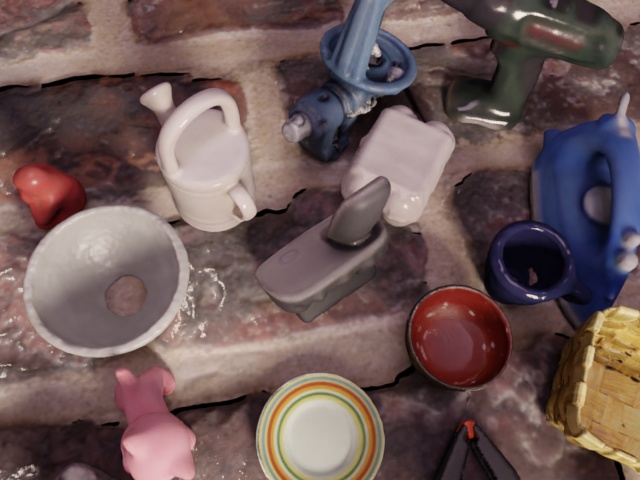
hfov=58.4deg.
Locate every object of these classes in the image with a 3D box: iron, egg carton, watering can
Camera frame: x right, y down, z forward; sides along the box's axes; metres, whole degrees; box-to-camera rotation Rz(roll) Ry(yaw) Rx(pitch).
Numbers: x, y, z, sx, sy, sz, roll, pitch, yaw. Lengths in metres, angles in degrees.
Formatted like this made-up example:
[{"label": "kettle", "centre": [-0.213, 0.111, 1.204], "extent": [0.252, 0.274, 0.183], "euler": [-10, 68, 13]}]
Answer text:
[{"label": "iron", "centre": [0.322, -0.031, 0.647], "extent": [0.118, 0.141, 0.258], "euler": [5, 68, -1]}, {"label": "egg carton", "centre": [0.095, -0.092, 0.697], "extent": [0.107, 0.069, 0.150], "euler": [25, 69, 7]}, {"label": "watering can", "centre": [-0.130, -0.095, 0.618], "extent": [0.172, 0.194, 0.101], "euler": [27, 69, 8]}]

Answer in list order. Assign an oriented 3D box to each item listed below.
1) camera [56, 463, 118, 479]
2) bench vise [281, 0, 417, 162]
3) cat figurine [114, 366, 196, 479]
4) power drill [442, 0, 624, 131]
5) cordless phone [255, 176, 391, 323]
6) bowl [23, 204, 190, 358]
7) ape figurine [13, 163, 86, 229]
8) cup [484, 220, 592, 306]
[{"label": "camera", "centre": [-0.200, 0.291, 0.506], "extent": [0.143, 0.101, 0.137], "euler": [27, 69, 8]}, {"label": "bench vise", "centre": [0.045, -0.194, 0.655], "extent": [0.121, 0.220, 0.207], "euler": [22, 68, 6]}, {"label": "cat figurine", "centre": [-0.163, 0.178, 0.545], "extent": [0.067, 0.118, 0.127], "euler": [-26, 71, -13]}, {"label": "power drill", "centre": [0.219, -0.224, 0.684], "extent": [0.229, 0.208, 0.075], "euler": [11, 67, 1]}, {"label": "cordless phone", "centre": [0.005, 0.002, 0.591], "extent": [0.148, 0.185, 0.094], "euler": [-38, 74, -16]}, {"label": "bowl", "centre": [-0.220, 0.050, 0.617], "extent": [0.167, 0.075, 0.167], "euler": [1, 68, -3]}, {"label": "ape figurine", "centre": [-0.312, -0.057, 0.646], "extent": [0.076, 0.092, 0.078], "euler": [1, 68, -3]}, {"label": "cup", "centre": [0.233, 0.043, 0.637], "extent": [0.117, 0.095, 0.092], "euler": [33, 70, 10]}]
